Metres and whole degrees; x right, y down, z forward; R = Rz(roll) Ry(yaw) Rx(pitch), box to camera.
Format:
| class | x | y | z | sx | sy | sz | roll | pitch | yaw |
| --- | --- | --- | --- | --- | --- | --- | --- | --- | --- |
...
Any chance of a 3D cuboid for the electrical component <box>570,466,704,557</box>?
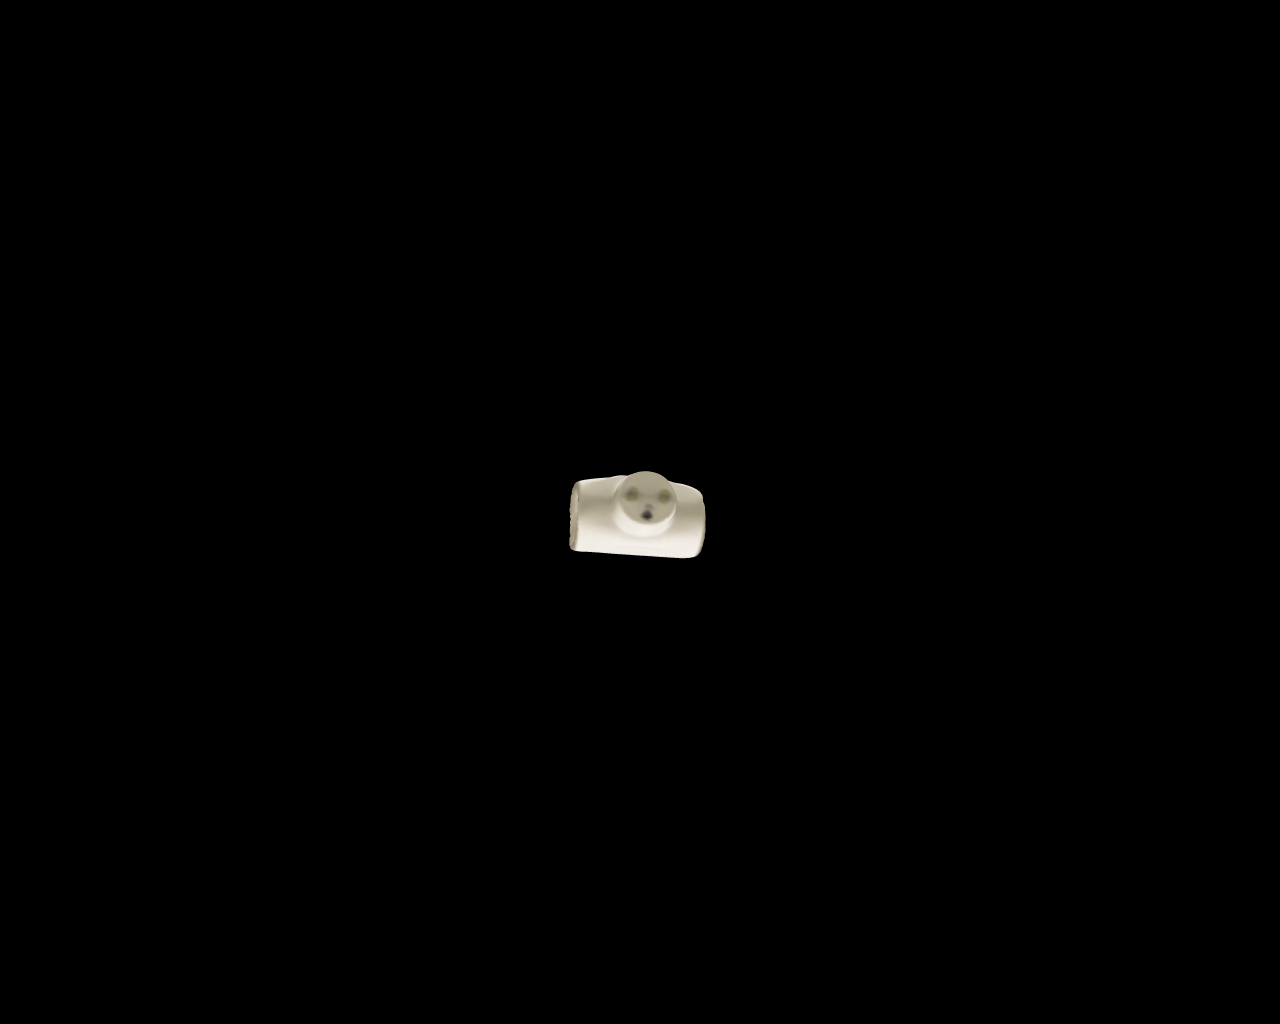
| class | x | y | z | sx | sy | sz | roll | pitch | yaw |
| --- | --- | --- | --- | --- | --- | --- | --- | --- | --- |
| electrical component | 0.001 | -0.003 | 0.650 | 0.077 | 0.043 | 0.079 | 4 | -23 | -9 |
